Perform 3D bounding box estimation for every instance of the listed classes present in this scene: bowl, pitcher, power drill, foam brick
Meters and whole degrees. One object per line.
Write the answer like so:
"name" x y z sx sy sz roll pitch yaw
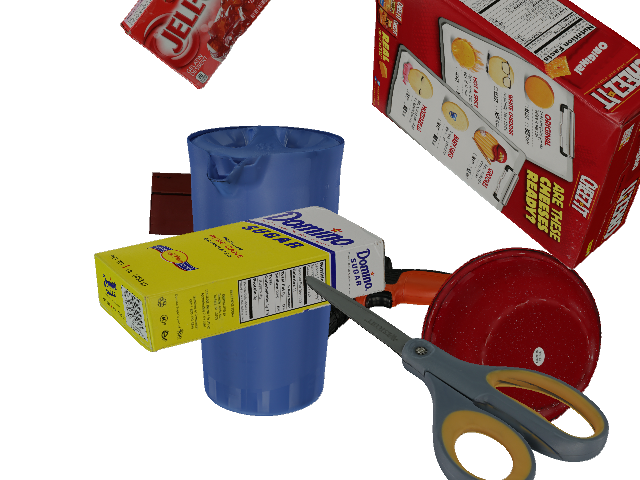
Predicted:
"bowl" 0.167 0.089 0.878 0.162 0.162 0.055 0 7 -11
"pitcher" -0.044 0.021 0.941 0.149 0.243 0.145 -5 17 -21
"power drill" 0.083 0.065 1.136 0.188 0.057 0.184 9 31 21
"foam brick" -0.147 -0.040 1.162 0.078 0.051 0.053 2 28 -8

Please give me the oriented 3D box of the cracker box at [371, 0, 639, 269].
"cracker box" 0.133 -0.105 0.755 0.072 0.214 0.164 -38 -27 -21

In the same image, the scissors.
"scissors" 0.050 0.076 0.567 0.202 0.016 0.096 20 42 28

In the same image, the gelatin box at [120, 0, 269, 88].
"gelatin box" -0.093 -0.170 0.797 0.073 0.089 0.030 36 6 -32

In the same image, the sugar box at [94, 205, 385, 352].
"sugar box" -0.053 0.021 0.724 0.176 0.048 0.093 -16 25 -27
